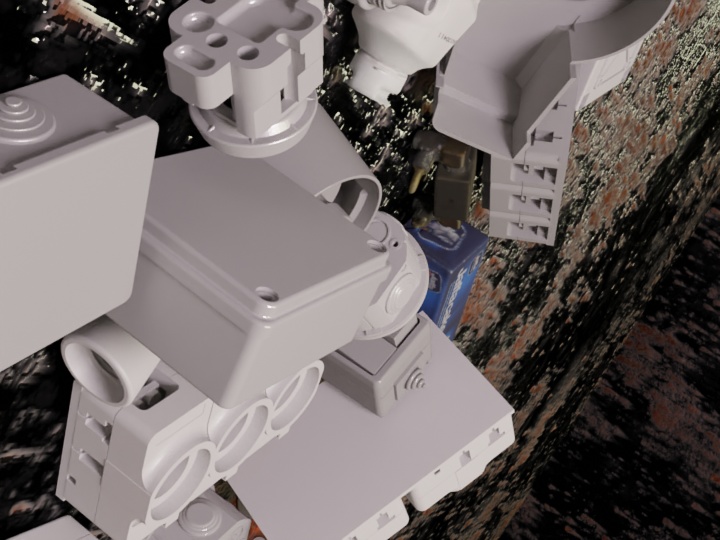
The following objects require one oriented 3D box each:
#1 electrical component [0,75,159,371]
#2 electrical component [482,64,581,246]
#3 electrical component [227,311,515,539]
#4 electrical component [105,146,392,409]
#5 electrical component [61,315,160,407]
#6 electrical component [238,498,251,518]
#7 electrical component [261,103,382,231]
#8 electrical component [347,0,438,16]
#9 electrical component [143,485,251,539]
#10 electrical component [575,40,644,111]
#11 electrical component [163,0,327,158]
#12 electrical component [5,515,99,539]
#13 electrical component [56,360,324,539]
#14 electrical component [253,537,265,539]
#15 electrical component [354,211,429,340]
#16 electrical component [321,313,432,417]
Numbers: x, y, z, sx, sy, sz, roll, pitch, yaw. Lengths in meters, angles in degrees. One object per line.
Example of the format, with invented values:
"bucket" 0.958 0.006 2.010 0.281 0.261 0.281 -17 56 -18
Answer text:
"electrical component" -0.127 -0.017 0.396 0.100 0.048 0.099 -34 150 -47
"electrical component" 0.128 -0.091 0.828 0.150 0.062 0.089 75 25 -68
"electrical component" 0.007 0.131 0.772 0.186 0.105 0.060 -35 147 -11
"electrical component" -0.060 -0.003 0.491 0.109 0.109 0.056 -25 146 -56
"electrical component" -0.108 0.030 0.528 0.065 0.044 0.044 -47 159 -38
"electrical component" -0.041 0.168 0.867 0.108 0.060 0.108 -47 158 -26
"electrical component" -0.038 -0.036 0.593 0.099 0.064 0.099 -36 158 -17
"electrical component" 0.009 -0.139 0.512 0.035 0.061 0.035 -47 158 -26
"electrical component" -0.116 0.184 0.729 0.080 0.051 0.080 -47 158 -25
"electrical component" 0.191 -0.196 0.861 0.109 0.056 0.108 -34 150 -48
"electrical component" -0.047 -0.086 0.467 0.078 0.058 0.057 -45 155 -30
"electrical component" -0.161 0.180 0.579 0.047 0.077 0.066 -63 160 16
"electrical component" -0.090 0.079 0.611 0.150 0.062 0.089 -33 149 -49
"electrical component" -0.101 0.303 0.890 0.150 0.089 0.061 -37 153 -43
"electrical component" 0.000 0.000 0.680 0.080 0.080 0.051 -54 155 -8
"electrical component" 0.006 0.051 0.744 0.061 0.096 0.061 -48 155 -23
